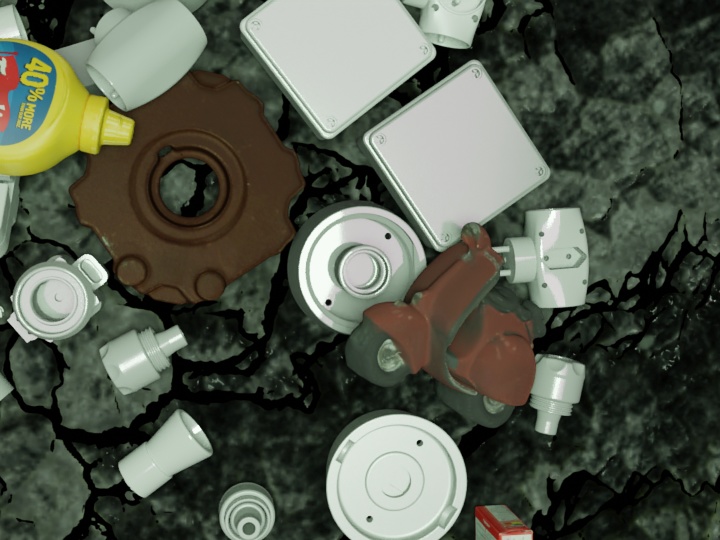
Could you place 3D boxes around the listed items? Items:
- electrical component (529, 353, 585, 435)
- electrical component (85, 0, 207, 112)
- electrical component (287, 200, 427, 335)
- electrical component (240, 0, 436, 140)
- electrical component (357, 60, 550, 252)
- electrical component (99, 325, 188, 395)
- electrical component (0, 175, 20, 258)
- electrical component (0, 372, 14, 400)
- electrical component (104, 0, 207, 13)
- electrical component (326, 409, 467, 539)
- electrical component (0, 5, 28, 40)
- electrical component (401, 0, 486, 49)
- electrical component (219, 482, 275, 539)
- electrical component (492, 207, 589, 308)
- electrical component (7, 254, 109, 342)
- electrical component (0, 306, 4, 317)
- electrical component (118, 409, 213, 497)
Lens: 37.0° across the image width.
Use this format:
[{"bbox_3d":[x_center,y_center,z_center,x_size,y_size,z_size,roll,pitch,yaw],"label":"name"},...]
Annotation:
[{"bbox_3d":[0.156,0.101,0.866,0.043,0.043,0.062,11,93,-9],"label":"electrical component"},{"bbox_3d":[-0.163,-0.162,0.771,0.077,0.043,0.079,-44,58,-15],"label":"electrical component"},{"bbox_3d":[0.000,0.000,0.829,0.108,0.060,0.108,0,93,-8],"label":"electrical component"},{"bbox_3d":[-0.018,-0.172,0.818,0.109,0.056,0.108,-39,98,-4],"label":"electrical component"},{"bbox_3d":[0.072,-0.087,0.836,0.109,0.056,0.108,-35,97,-5],"label":"electrical component"},{"bbox_3d":[-0.163,0.064,0.819,0.062,0.043,0.043,-28,97,-7],"label":"electrical component"},{"bbox_3d":[-0.279,-0.057,0.779,0.054,0.059,0.095,7,71,-10],"label":"electrical component"},{"bbox_3d":[-0.312,0.132,0.797,0.138,0.052,0.073,-40,98,-4],"label":"electrical component"},{"bbox_3d":[-0.149,-0.238,0.800,0.099,0.064,0.099,2,86,-23],"label":"electrical component"},{"bbox_3d":[0.024,0.161,0.842,0.108,0.060,0.108,0,93,-8],"label":"electrical component"},{"bbox_3d":[-0.287,-0.162,0.788,0.081,0.043,0.043,-17,96,-7],"label":"electrical component"},{"bbox_3d":[0.057,-0.219,0.832,0.079,0.044,0.077,13,91,-9],"label":"electrical component"},{"bbox_3d":[-0.087,0.190,0.827,0.043,0.062,0.043,0,93,-8],"label":"electrical component"},{"bbox_3d":[0.138,-0.009,0.857,0.079,0.043,0.077,-5,94,-8],"label":"electrical component"},{"bbox_3d":[-0.226,0.021,0.800,0.078,0.057,0.058,-40,98,-4],"label":"electrical component"},{"bbox_3d":[-0.304,0.024,0.797,0.064,0.042,0.081,-23,97,-8],"label":"electrical component"},{"bbox_3d":[-0.152,0.143,0.827,0.065,0.044,0.044,-37,98,0],"label":"electrical component"}]
